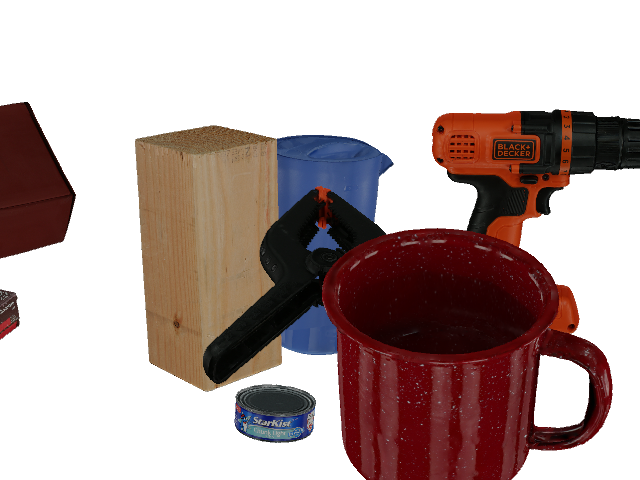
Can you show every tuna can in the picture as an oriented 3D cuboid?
[{"bbox_3d":[-0.049,0.184,1.136,0.086,0.034,0.086,5,12,-1],"label":"tuna can"}]

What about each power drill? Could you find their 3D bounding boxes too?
[{"bbox_3d":[0.184,-0.017,0.890,0.184,0.188,0.057,3,20,10],"label":"power drill"}]

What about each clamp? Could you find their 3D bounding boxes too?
[{"bbox_3d":[0.016,0.029,0.730,0.164,0.036,0.210,5,34,2],"label":"clamp"}]

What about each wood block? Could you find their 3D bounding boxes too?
[{"bbox_3d":[-0.096,0.012,0.930,0.090,0.206,0.091,-16,24,-41],"label":"wood block"}]

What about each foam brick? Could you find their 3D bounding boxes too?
[{"bbox_3d":[-0.192,-0.037,0.654,0.051,0.078,0.053,-17,-28,-31],"label":"foam brick"}]

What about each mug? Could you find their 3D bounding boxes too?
[{"bbox_3d":[0.060,0.055,0.437,0.117,0.081,0.093,9,33,18],"label":"mug"}]

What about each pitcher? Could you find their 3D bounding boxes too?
[{"bbox_3d":[-0.011,0.004,1.232,0.149,0.243,0.144,11,19,23],"label":"pitcher"}]

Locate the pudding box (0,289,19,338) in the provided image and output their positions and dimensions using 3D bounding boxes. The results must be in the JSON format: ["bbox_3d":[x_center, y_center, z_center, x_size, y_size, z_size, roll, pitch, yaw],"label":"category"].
[{"bbox_3d":[-0.333,0.069,0.923,0.114,0.039,0.090,8,25,19],"label":"pudding box"}]
